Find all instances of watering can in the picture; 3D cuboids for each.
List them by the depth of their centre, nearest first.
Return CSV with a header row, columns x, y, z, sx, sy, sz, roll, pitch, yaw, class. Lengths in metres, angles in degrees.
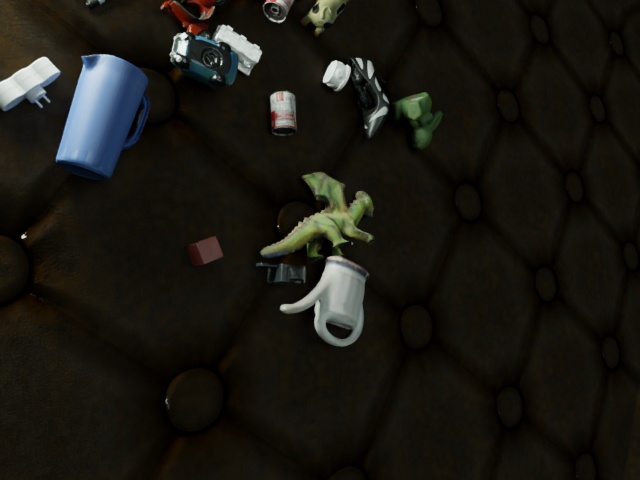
x,y,z,sx,sy,sz,roll,pitch,yaw,class
0.030,0.142,1.312,0.343,0.104,0.228,38,58,-49,watering can

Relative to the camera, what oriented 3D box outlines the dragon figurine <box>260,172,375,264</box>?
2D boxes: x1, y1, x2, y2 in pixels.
x,y,z,sx,sy,sz,roll,pitch,yaw,class
0.004,-0.070,1.391,0.411,0.120,0.247,0,64,-36,dragon figurine
